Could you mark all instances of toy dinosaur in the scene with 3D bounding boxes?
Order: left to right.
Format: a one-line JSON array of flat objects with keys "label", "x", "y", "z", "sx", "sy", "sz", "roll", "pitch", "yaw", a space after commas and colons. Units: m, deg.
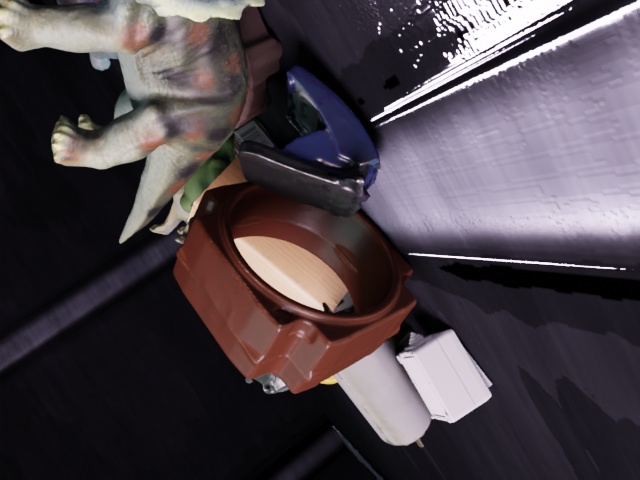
[{"label": "toy dinosaur", "x": -0.121, "y": -0.137, "z": 0.427, "sx": 0.404, "sy": 0.192, "sz": 0.131, "roll": 96, "pitch": 168, "yaw": -57}]

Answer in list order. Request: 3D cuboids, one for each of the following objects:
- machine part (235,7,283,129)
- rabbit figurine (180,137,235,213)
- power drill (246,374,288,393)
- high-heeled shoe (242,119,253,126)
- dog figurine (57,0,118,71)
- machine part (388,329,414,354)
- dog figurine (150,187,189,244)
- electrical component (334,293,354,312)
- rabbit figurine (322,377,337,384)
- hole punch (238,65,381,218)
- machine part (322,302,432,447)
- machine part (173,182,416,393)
[{"label": "machine part", "x": -0.121, "y": -0.186, "z": 0.524, "sx": 0.180, "sy": 0.056, "sz": 0.179, "roll": 21, "pitch": 132, "yaw": 25}, {"label": "rabbit figurine", "x": -0.127, "y": -0.067, "z": 0.812, "sx": 0.170, "sy": 0.159, "sz": 0.121, "roll": 25, "pitch": 141, "yaw": 35}, {"label": "power drill", "x": -0.089, "y": 0.101, "z": 0.759, "sx": 0.207, "sy": 0.086, "sz": 0.231, "roll": 61, "pitch": -178, "yaw": 36}, {"label": "high-heeled shoe", "x": -0.158, "y": -0.209, "z": 0.711, "sx": 0.249, "sy": 0.086, "sz": 0.145, "roll": -12, "pitch": 98, "yaw": 67}, {"label": "dog figurine", "x": -0.340, "y": -0.364, "z": 0.868, "sx": 0.219, "sy": 0.108, "sz": 0.191, "roll": 14, "pitch": 134, "yaw": 63}, {"label": "machine part", "x": 0.130, "y": 0.163, "z": 0.683, "sx": 0.139, "sy": 0.039, "sz": 0.084, "roll": 45, "pitch": 158, "yaw": 38}, {"label": "dog figurine", "x": -0.195, "y": -0.088, "z": 0.946, "sx": 0.121, "sy": 0.190, "sz": 0.172, "roll": 17, "pitch": -177, "yaw": 25}, {"label": "electrical component", "x": 0.023, "y": 0.108, "z": 0.737, "sx": 0.075, "sy": 0.119, "sz": 0.047, "roll": 35, "pitch": 156, "yaw": 48}, {"label": "rabbit figurine", "x": -0.023, "y": 0.171, "z": 0.926, "sx": 0.162, "sy": 0.173, "sz": 0.122, "roll": 60, "pitch": 162, "yaw": -3}, {"label": "hole punch", "x": -0.001, "y": -0.080, "z": 0.481, "sx": 0.116, "sy": 0.092, "sz": 0.142, "roll": 24, "pitch": 168, "yaw": -1}, {"label": "machine part", "x": 0.065, "y": 0.163, "z": 0.635, "sx": 0.243, "sy": 0.079, "sz": 0.079, "roll": 55, "pitch": 167, "yaw": -26}, {"label": "machine part", "x": -0.021, "y": 0.029, "z": 0.529, "sx": 0.202, "sy": 0.201, "sz": 0.087, "roll": 50, "pitch": 130, "yaw": 22}]
